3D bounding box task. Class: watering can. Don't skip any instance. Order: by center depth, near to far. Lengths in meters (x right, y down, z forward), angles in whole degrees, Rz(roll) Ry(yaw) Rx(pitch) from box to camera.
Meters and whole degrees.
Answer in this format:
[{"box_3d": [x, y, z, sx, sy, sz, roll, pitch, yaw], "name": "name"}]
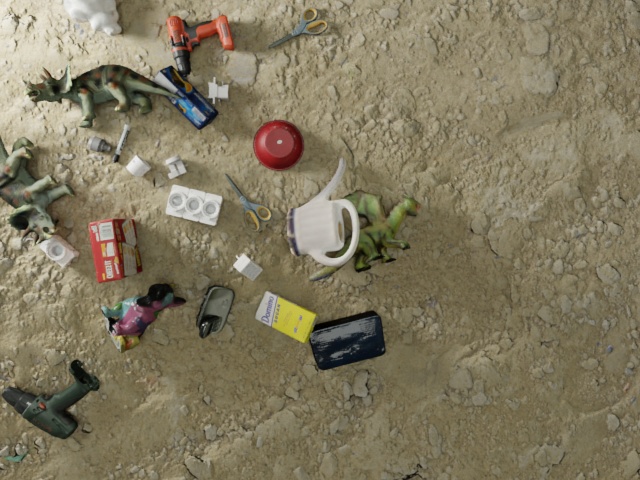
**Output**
[{"box_3d": [0.005, -0.079, 1.570, 0.224, 0.102, 0.354, -10, 66, 12], "name": "watering can"}]

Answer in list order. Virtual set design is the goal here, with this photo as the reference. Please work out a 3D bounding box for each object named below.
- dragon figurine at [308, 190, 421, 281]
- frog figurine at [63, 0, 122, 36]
[{"box_3d": [0.133, -0.035, 1.614, 0.411, 0.120, 0.246, -15, 74, -4], "name": "dragon figurine"}, {"box_3d": [-0.657, -0.668, 1.498, 0.139, 0.121, 0.160, -30, 82, -25], "name": "frog figurine"}]
